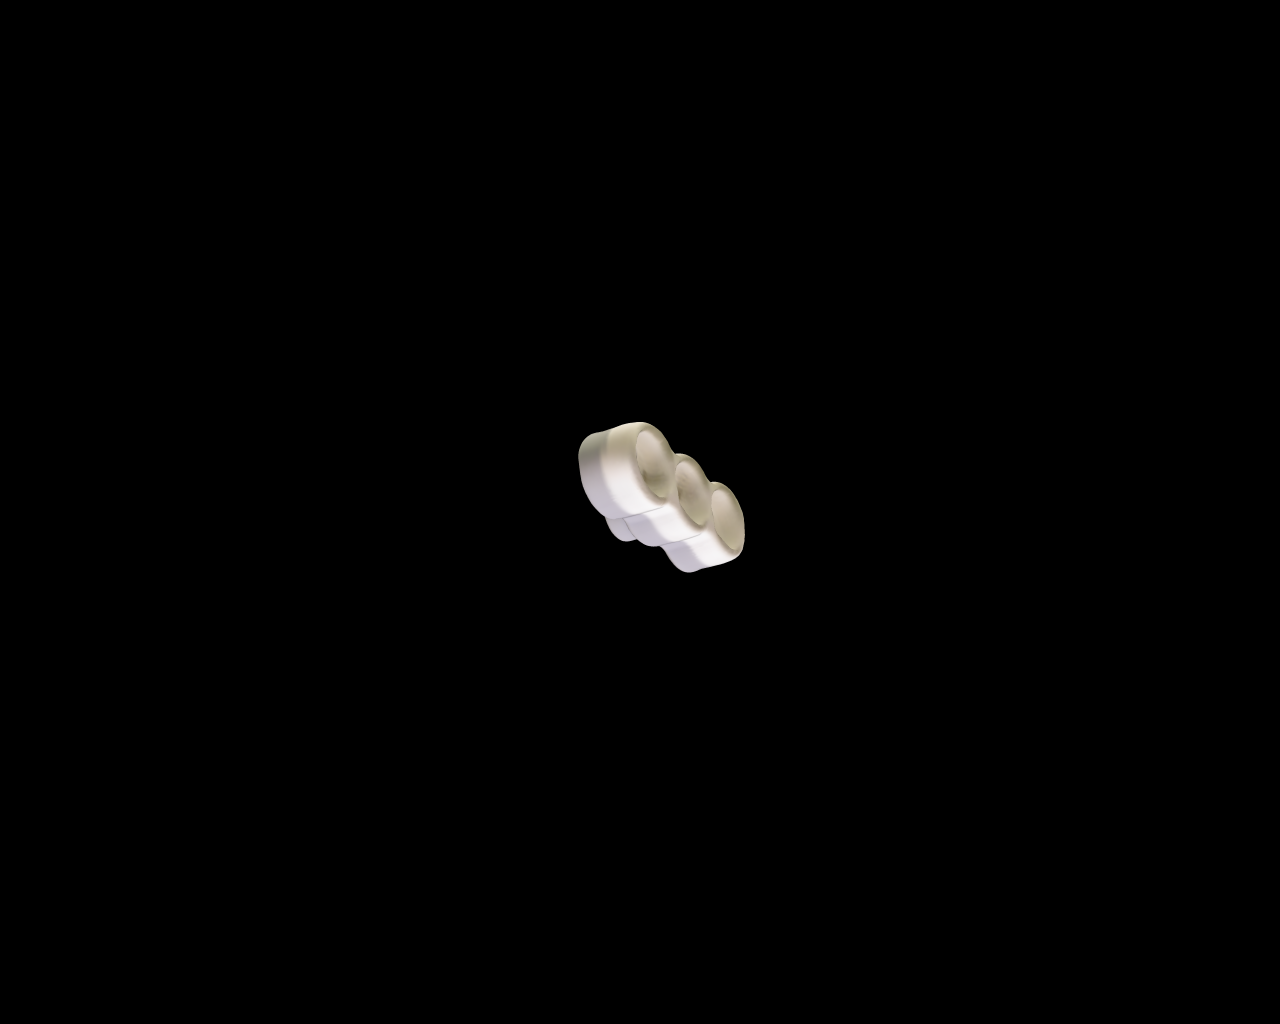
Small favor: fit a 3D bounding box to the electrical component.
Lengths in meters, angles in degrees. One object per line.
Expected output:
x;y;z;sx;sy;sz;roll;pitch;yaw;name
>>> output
0.001;-0.003;0.650;0.073;0.052;0.138;-16;-31;28;electrical component
